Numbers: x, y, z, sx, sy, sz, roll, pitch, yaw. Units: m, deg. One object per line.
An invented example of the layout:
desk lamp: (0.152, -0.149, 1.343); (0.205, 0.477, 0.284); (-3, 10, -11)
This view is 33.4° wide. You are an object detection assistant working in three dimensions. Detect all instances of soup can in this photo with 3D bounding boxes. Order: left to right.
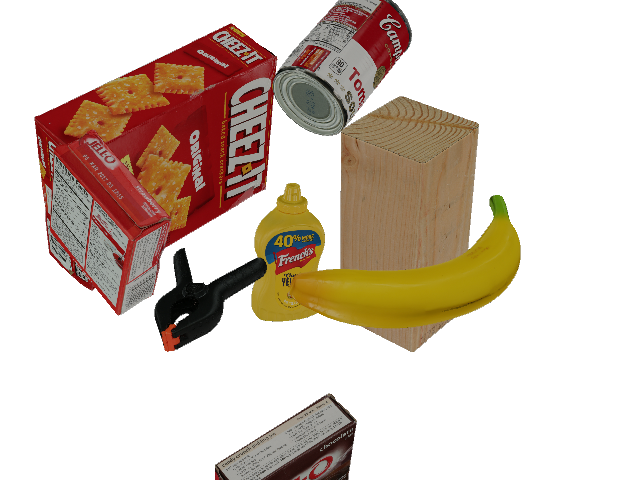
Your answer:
soup can: (0.017, -0.139, 0.831); (0.068, 0.102, 0.068); (28, -29, 17)

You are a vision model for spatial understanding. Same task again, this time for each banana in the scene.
banana: (0.072, 0.025, 0.708); (0.197, 0.037, 0.070); (-20, 51, -36)

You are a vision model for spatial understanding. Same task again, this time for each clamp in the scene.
clamp: (-0.134, 0.065, 1.250); (0.120, 0.039, 0.171); (-4, 37, 15)

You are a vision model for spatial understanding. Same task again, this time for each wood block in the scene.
wood block: (0.079, -0.014, 0.985); (0.091, 0.206, 0.090); (25, 43, 32)

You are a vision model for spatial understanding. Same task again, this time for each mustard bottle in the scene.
mustard bottle: (-0.042, 0.014, 1.446); (0.096, 0.192, 0.058); (-5, 26, -18)

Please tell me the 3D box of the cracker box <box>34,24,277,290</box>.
cracker box: (-0.139, -0.073, 0.939); (0.213, 0.164, 0.072); (-33, 58, -33)

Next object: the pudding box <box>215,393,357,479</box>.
pudding box: (-0.027, 0.180, 0.825); (0.113, 0.090, 0.039); (-30, 57, -28)

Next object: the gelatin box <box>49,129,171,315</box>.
gelatin box: (-0.123, -0.010, 0.618); (0.030, 0.073, 0.089); (-33, -19, -31)
